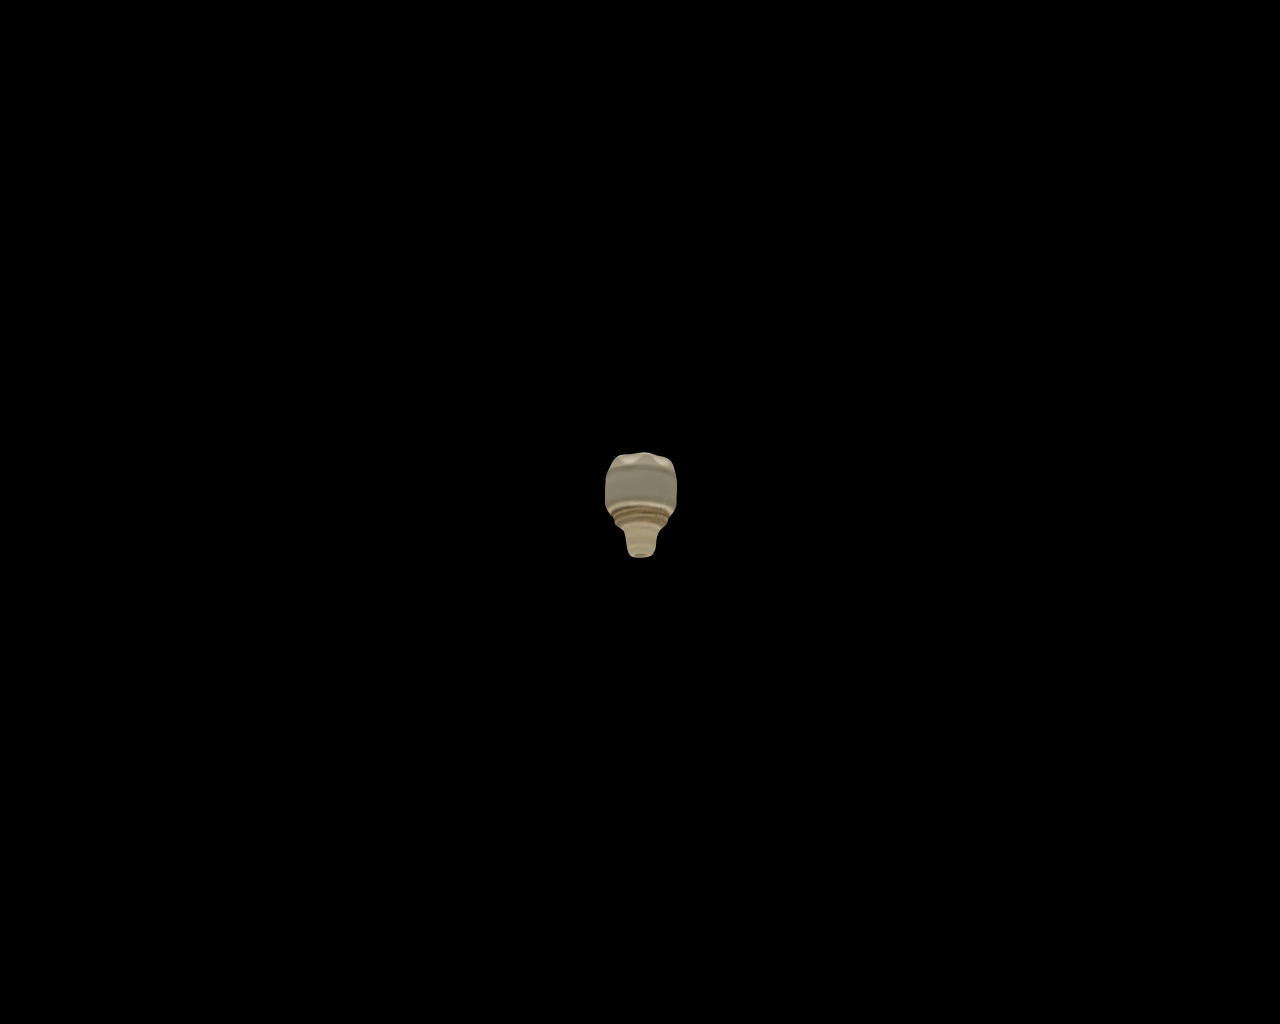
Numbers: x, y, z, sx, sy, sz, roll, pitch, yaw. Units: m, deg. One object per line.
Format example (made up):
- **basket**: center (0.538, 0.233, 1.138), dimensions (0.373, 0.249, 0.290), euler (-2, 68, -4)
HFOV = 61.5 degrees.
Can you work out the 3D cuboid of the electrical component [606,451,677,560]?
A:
- **electrical component**: center (0.001, -0.003, 0.650), dimensions (0.043, 0.062, 0.043), euler (0, -16, 0)
